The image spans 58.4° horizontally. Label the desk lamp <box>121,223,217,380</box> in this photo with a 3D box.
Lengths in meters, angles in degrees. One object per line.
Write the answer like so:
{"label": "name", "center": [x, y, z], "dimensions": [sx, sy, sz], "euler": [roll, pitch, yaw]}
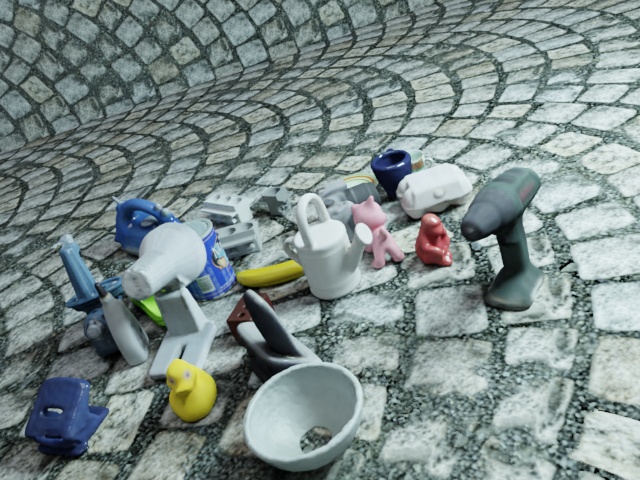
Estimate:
{"label": "desk lamp", "center": [-0.265, 0.100, 1.018], "dimensions": [0.117, 0.214, 0.203], "euler": [-12, 31, 13]}

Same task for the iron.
{"label": "iron", "center": [-0.409, -0.044, 1.405], "dimensions": [0.257, 0.142, 0.119], "euler": [5, 38, 35]}

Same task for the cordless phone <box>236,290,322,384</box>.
{"label": "cordless phone", "center": [-0.082, 0.135, 0.886], "dimensions": [0.094, 0.185, 0.147], "euler": [-34, 33, -23]}

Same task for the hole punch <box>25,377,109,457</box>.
{"label": "hole punch", "center": [-0.416, 0.285, 0.927], "dimensions": [0.108, 0.091, 0.101], "euler": [-5, 33, 23]}

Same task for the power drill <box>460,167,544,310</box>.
{"label": "power drill", "center": [0.284, -0.001, 0.875], "dimensions": [0.075, 0.209, 0.230], "euler": [5, 38, 36]}

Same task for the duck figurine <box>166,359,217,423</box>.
{"label": "duck figurine", "center": [-0.214, 0.226, 0.913], "dimensions": [0.077, 0.086, 0.104], "euler": [-23, 30, -5]}

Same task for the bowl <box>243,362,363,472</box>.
{"label": "bowl", "center": [-0.015, 0.249, 0.773], "dimensions": [0.167, 0.075, 0.167], "euler": [-14, 31, 9]}

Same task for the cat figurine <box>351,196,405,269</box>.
{"label": "cat figurine", "center": [0.106, -0.026, 1.106], "dimensions": [0.067, 0.118, 0.127], "euler": [-22, 30, -4]}

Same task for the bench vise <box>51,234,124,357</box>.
{"label": "bench vise", "center": [-0.432, 0.100, 1.108], "dimensions": [0.122, 0.220, 0.206], "euler": [-33, 33, -22]}

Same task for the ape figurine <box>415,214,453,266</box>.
{"label": "ape figurine", "center": [0.206, -0.005, 1.041], "dimensions": [0.075, 0.092, 0.078], "euler": [12, 43, 42]}

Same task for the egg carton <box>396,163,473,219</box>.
{"label": "egg carton", "center": [0.238, -0.103, 1.204], "dimensions": [0.150, 0.069, 0.107], "euler": [-18, 30, 3]}

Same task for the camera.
{"label": "camera", "center": [0.062, -0.077, 1.230], "dimensions": [0.137, 0.101, 0.143], "euler": [-22, 30, -4]}

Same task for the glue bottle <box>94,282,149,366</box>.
{"label": "glue bottle", "center": [-0.365, 0.145, 1.043], "dimensions": [0.037, 0.173, 0.078], "euler": [-20, 30, -2]}

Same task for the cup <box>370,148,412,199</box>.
{"label": "cup", "center": [0.167, -0.149, 1.293], "dimensions": [0.091, 0.095, 0.117], "euler": [-13, 31, 11]}

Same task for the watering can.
{"label": "watering can", "center": [0.010, 0.002, 1.039], "dimensions": [0.172, 0.194, 0.101], "euler": [-14, 31, 9]}
